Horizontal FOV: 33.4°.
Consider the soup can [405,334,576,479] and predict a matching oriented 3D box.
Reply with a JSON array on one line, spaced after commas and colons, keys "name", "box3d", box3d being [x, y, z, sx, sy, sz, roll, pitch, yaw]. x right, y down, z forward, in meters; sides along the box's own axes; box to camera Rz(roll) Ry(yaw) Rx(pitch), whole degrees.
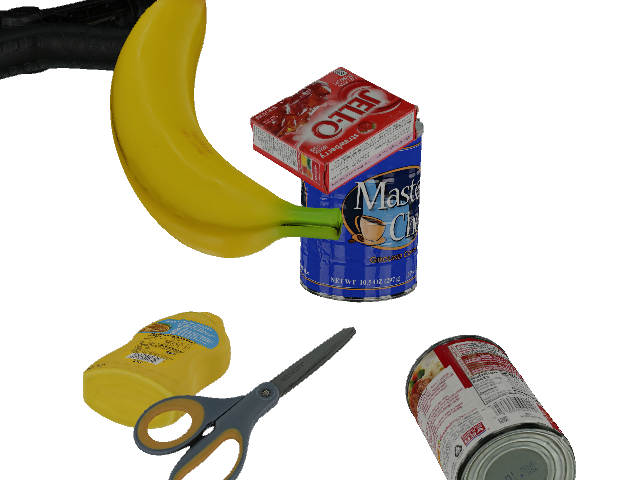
[{"name": "soup can", "box3d": [0.094, 0.106, 0.603, 0.068, 0.068, 0.102, 0, 22, -12]}]

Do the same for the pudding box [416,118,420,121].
[{"name": "pudding box", "box3d": [0.051, -0.093, 1.149, 0.114, 0.090, 0.039, 11, 26, 29]}]

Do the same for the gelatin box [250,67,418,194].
[{"name": "gelatin box", "box3d": [0.010, -0.076, 0.713, 0.089, 0.030, 0.073, -34, 50, -29]}]

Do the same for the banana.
[{"name": "banana", "box3d": [-0.058, -0.052, 0.467, 0.069, 0.037, 0.198, -12, 45, -19]}]

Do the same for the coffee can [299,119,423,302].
[{"name": "coffee can", "box3d": [0.033, -0.031, 0.905, 0.103, 0.140, 0.103, 1, 17, 0]}]

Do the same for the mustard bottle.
[{"name": "mustard bottle", "box3d": [-0.141, 0.113, 1.027, 0.096, 0.058, 0.191, 9, 20, 18]}]

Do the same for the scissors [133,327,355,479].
[{"name": "scissors", "box3d": [-0.062, 0.116, 0.818, 0.096, 0.016, 0.201, 27, 52, 16]}]

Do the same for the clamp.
[{"name": "clamp", "box3d": [-0.171, -0.125, 0.649, 0.171, 0.039, 0.120, -2, 22, -4]}]
